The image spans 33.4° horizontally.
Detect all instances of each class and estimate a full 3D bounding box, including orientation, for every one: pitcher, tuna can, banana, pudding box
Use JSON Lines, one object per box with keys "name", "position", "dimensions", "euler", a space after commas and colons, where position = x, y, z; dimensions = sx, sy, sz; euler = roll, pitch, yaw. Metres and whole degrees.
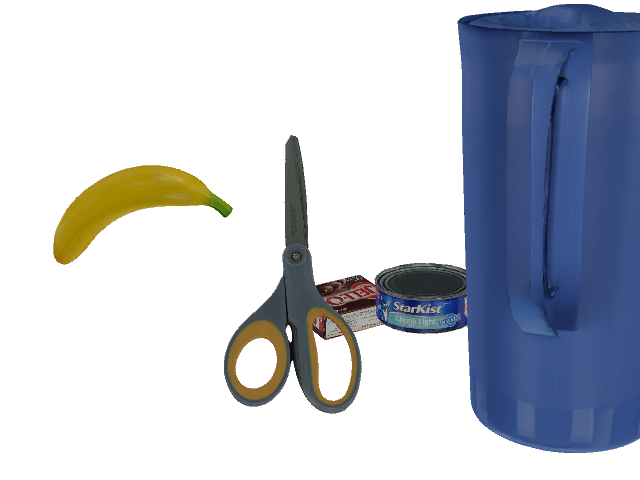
{"name": "pitcher", "position": [0.137, -0.006, 0.594], "dimensions": [0.149, 0.243, 0.145], "euler": [-7, 17, -19]}
{"name": "tuna can", "position": [0.089, 0.048, 0.902], "dimensions": [0.086, 0.034, 0.086], "euler": [-2, 17, 0]}
{"name": "banana", "position": [-0.176, -0.027, 0.951], "dimensions": [0.198, 0.069, 0.037], "euler": [-14, 17, 28]}
{"name": "pudding box", "position": [0.030, 0.086, 1.399], "dimensions": [0.113, 0.039, 0.090], "euler": [-15, 25, -27]}

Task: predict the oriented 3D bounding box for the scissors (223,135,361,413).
{"name": "scissors", "position": [-0.032, 0.025, 0.705], "dimensions": [0.096, 0.202, 0.016], "euler": [-18, -26, -4]}
